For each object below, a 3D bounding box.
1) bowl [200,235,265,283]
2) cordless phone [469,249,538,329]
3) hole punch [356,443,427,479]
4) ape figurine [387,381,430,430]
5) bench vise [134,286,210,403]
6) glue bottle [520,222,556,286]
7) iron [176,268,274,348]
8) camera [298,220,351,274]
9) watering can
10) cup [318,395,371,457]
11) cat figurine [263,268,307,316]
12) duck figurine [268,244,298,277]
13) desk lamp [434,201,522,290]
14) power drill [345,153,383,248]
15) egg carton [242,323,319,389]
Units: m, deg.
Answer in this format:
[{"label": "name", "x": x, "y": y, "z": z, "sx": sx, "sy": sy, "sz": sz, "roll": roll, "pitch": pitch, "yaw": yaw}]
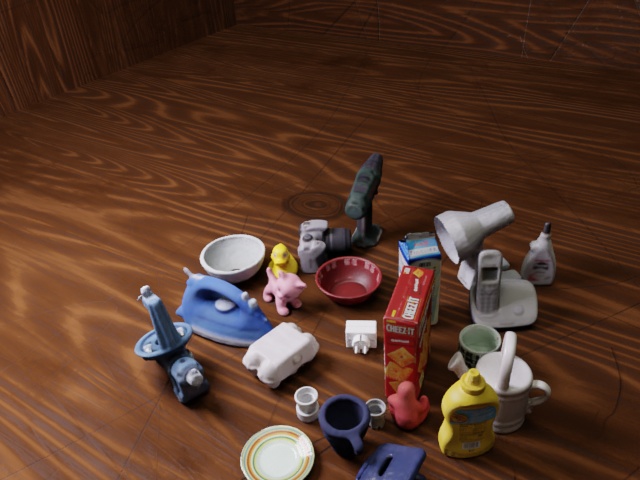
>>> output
[{"label": "bowl", "x": -0.218, "y": 0.060, "z": 1.469, "sx": 0.167, "sy": 0.075, "sz": 0.167, "roll": -3, "pitch": 35, "yaw": 2}, {"label": "cordless phone", "x": 0.402, "y": 0.101, "z": 1.246, "sx": 0.147, "sy": 0.185, "sz": 0.094, "roll": -4, "pitch": 35, "yaw": 0}, {"label": "hole punch", "x": 0.115, "y": 0.391, "z": 0.945, "sx": 0.100, "sy": 0.091, "sz": 0.109, "roll": 17, "pitch": 40, "yaw": 28}, {"label": "ape figurine", "x": 0.163, "y": 0.301, "z": 1.068, "sx": 0.077, "sy": 0.092, "sz": 0.076, "roll": 12, "pitch": 38, "yaw": 22}, {"label": "bench vise", "x": -0.290, "y": 0.201, "z": 1.148, "sx": 0.206, "sy": 0.220, "sz": 0.122, "roll": 18, "pitch": 41, "yaw": 29}, {"label": "glue bottle", "x": 0.520, "y": 0.031, "z": 1.345, "sx": 0.078, "sy": 0.173, "sz": 0.037, "roll": -1, "pitch": 35, "yaw": 5}, {"label": "iron", "x": -0.203, "y": 0.147, "z": 1.285, "sx": 0.257, "sy": 0.142, "sz": 0.119, "roll": 14, "pitch": 39, "yaw": 25}, {"label": "camera", "x": 0.014, "y": 0.005, "z": 1.500, "sx": 0.136, "sy": 0.101, "sz": 0.143, "roll": -2, "pitch": 35, "yaw": 3}, {"label": "watering can", "x": 0.322, "y": 0.250, "z": 1.034, "sx": 0.173, "sy": 0.194, "sz": 0.101, "roll": -3, "pitch": 35, "yaw": 2}, {"label": "cup", "x": 0.050, "y": 0.347, "z": 1.012, "sx": 0.092, "sy": 0.095, "sz": 0.117, "roll": -15, "pitch": 36, "yaw": -15}, {"label": "cat figurine", "x": -0.085, "y": 0.109, "z": 1.347, "sx": 0.067, "sy": 0.118, "sz": 0.127, "roll": -27, "pitch": 41, "yaw": -29}, {"label": "duck figurine", "x": -0.098, "y": 0.049, "z": 1.463, "sx": 0.077, "sy": 0.086, "sz": 0.104, "roll": -2, "pitch": 35, "yaw": 4}, {"label": "desk lamp", "x": 0.372, "y": 0.013, "z": 1.351, "sx": 0.203, "sy": 0.214, "sz": 0.117, "roll": -12, "pitch": 36, "yaw": -11}, {"label": "power drill", "x": 0.126, "y": -0.098, "z": 1.541, "sx": 0.075, "sy": 0.209, "sz": 0.230, "roll": 8, "pitch": 37, "yaw": 17}, {"label": "egg carton", "x": -0.080, "y": 0.240, "z": 1.201, "sx": 0.107, "sy": 0.069, "sz": 0.151, "roll": 26, "pitch": 45, "yaw": 36}]
